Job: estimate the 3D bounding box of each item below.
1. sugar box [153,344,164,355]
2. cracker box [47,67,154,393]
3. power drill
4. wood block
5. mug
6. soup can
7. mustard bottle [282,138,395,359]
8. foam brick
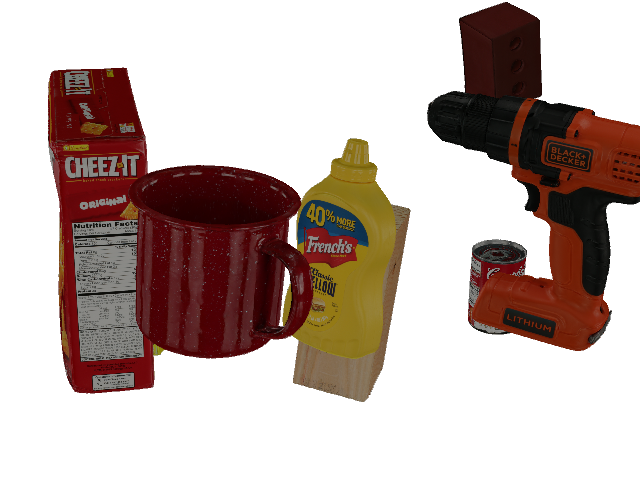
[{"bbox_3d":[-0.146,0.051,1.092,0.093,0.048,0.175,17,33,28],"label":"sugar box"},{"bbox_3d":[-0.177,-0.011,0.851,0.072,0.214,0.164,-4,27,-14],"label":"cracker box"},{"bbox_3d":[0.163,-0.017,0.820,0.185,0.188,0.057,17,34,26],"label":"power drill"},{"bbox_3d":[0.034,0.063,1.199,0.090,0.206,0.090,14,24,12],"label":"wood block"},{"bbox_3d":[-0.051,0.016,0.583,0.117,0.081,0.093,21,27,32],"label":"mug"},{"bbox_3d":[0.221,0.059,1.342,0.068,0.102,0.068,0,24,0],"label":"soup can"},{"bbox_3d":[0.020,0.003,0.959,0.096,0.192,0.058,21,21,36],"label":"mustard bottle"},{"bbox_3d":[0.161,-0.163,0.950,0.053,0.078,0.051,-24,38,-16],"label":"foam brick"}]
